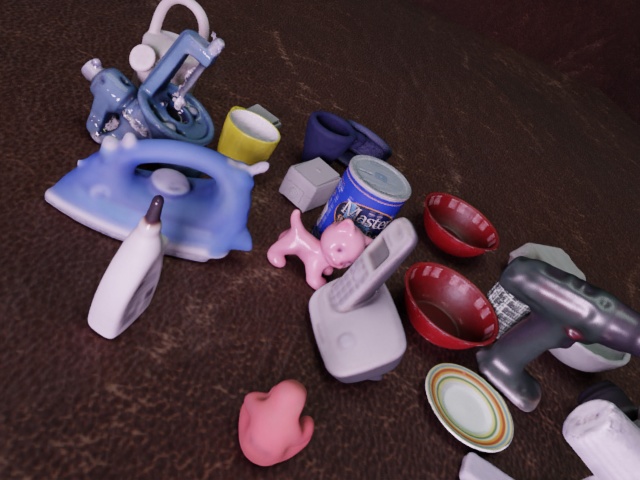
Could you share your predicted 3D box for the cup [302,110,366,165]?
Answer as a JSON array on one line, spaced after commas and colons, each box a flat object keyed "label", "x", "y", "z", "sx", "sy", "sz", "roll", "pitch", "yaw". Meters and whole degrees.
[{"label": "cup", "x": 0.018, "y": -0.172, "z": 1.050, "sx": 0.118, "sy": 0.095, "sz": 0.091, "roll": 11, "pitch": 39, "yaw": -27}]

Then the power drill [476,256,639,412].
[{"label": "power drill", "x": 0.325, "y": 0.139, "z": 0.790, "sx": 0.229, "sy": 0.208, "sz": 0.076, "roll": 41, "pitch": 35, "yaw": 14}]

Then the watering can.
[{"label": "watering can", "x": -0.239, "y": -0.293, "z": 0.918, "sx": 0.101, "sy": 0.194, "sz": 0.172, "roll": 20, "pitch": 35, "yaw": -15}]

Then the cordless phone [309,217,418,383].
[{"label": "cordless phone", "x": 0.068, "y": 0.073, "z": 0.697, "sx": 0.094, "sy": 0.185, "sz": 0.147, "roll": 9, "pitch": 39, "yaw": -28}]

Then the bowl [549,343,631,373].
[{"label": "bowl", "x": 0.425, "y": 0.161, "z": 0.958, "sx": 0.168, "sy": 0.074, "sz": 0.167, "roll": 21, "pitch": 35, "yaw": -15}]

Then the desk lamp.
[{"label": "desk lamp", "x": 0.278, "y": 0.267, "z": 0.585, "sx": 0.203, "sy": 0.213, "sz": 0.118, "roll": 34, "pitch": 34, "yaw": 4}]

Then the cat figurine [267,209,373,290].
[{"label": "cat figurine", "x": 0.007, "y": 0.003, "z": 0.800, "sx": 0.128, "sy": 0.117, "sz": 0.067, "roll": 29, "pitch": 34, "yaw": -3}]

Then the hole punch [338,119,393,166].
[{"label": "hole punch", "x": 0.089, "y": -0.190, "z": 1.132, "sx": 0.108, "sy": 0.091, "sz": 0.101, "roll": 35, "pitch": 34, "yaw": 7}]

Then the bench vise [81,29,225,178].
[{"label": "bench vise", "x": -0.228, "y": -0.204, "z": 0.790, "sx": 0.208, "sy": 0.219, "sz": 0.121, "roll": 18, "pitch": 36, "yaw": -18}]

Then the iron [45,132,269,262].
[{"label": "iron", "x": -0.195, "y": -0.072, "z": 0.718, "sx": 0.259, "sy": 0.141, "sz": 0.118, "roll": 13, "pitch": 38, "yaw": -24}]

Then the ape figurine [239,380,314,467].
[{"label": "ape figurine", "x": -0.040, "y": 0.174, "z": 0.569, "sx": 0.077, "sy": 0.092, "sz": 0.076, "roll": 38, "pitch": 35, "yaw": 10}]

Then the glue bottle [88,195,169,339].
[{"label": "glue bottle", "x": -0.184, "y": 0.022, "z": 0.579, "sx": 0.037, "sy": 0.173, "sz": 0.078, "roll": 33, "pitch": 34, "yaw": 4}]

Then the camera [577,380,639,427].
[{"label": "camera", "x": 0.449, "y": 0.268, "z": 0.817, "sx": 0.144, "sy": 0.100, "sz": 0.136, "roll": 7, "pitch": 40, "yaw": -31}]

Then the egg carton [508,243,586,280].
[{"label": "egg carton", "x": 0.432, "y": 0.062, "z": 1.094, "sx": 0.151, "sy": 0.069, "sz": 0.107, "roll": 7, "pitch": 41, "yaw": -31}]
